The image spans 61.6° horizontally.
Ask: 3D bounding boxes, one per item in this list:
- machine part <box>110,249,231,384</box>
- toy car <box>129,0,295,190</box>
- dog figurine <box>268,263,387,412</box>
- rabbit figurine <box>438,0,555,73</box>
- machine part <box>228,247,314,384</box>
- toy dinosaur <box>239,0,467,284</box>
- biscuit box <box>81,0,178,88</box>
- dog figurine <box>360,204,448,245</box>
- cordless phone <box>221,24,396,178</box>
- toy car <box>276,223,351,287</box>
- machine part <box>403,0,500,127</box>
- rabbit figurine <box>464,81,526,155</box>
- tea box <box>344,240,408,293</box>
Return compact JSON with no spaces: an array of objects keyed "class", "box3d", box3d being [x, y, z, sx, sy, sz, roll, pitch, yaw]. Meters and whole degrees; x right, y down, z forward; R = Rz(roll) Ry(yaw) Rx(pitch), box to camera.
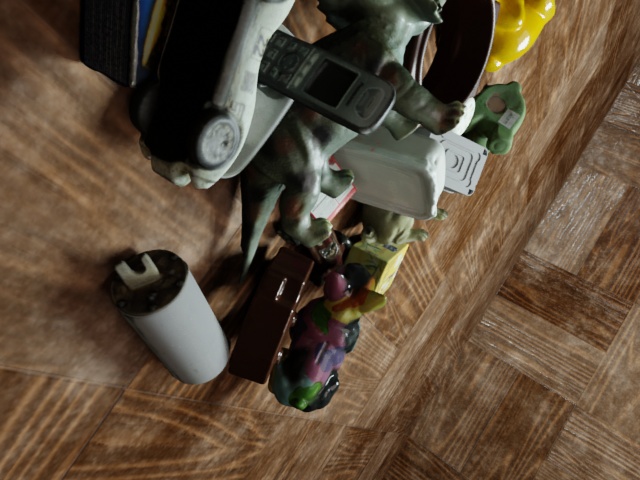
[{"class":"machine part","box3d":[-0.152,0.088,0.572,0.079,0.079,0.243,-47,149,-24]},{"class":"toy car","box3d":[-0.068,-0.131,0.360,0.056,0.074,0.201,-6,122,-60]},{"class":"dog figurine","box3d":[0.013,0.135,0.784,0.191,0.108,0.219,-64,-178,-40]},{"class":"rabbit figurine","box3d":[0.251,-0.350,0.822,0.162,0.122,0.173,-51,139,3]},{"class":"machine part","box3d":[-0.059,0.096,0.694,0.179,0.056,0.179,20,92,-88]},{"class":"toy dinosaur","box3d":[-0.001,-0.130,0.559,0.405,0.192,0.131,-43,-161,7]},{"class":"biscuit box","box3d":[-0.114,-0.209,0.358,0.059,0.063,0.202,-25,138,-50]},{"class":"dog figurine","box3d":[0.123,-0.102,0.857,0.172,0.121,0.190,-42,134,-37]},{"class":"cordless phone","box3d":[-0.041,-0.107,0.451,0.146,0.184,0.088,-56,157,-8]},{"class":"toy car","box3d":[-0.002,-0.002,0.771,0.089,0.053,0.202,-49,153,-15]},{"class":"machine part","box3d":[0.149,-0.257,0.710,0.201,0.087,0.200,-18,127,-45]},{"class":"rabbit figurine","box3d":[0.334,-0.239,1.080,0.159,0.121,0.170,-61,172,-14]},{"class":"tea box","box3d":[0.090,0.049,0.924,0.098,0.068,0.169,-68,164,15]}]
